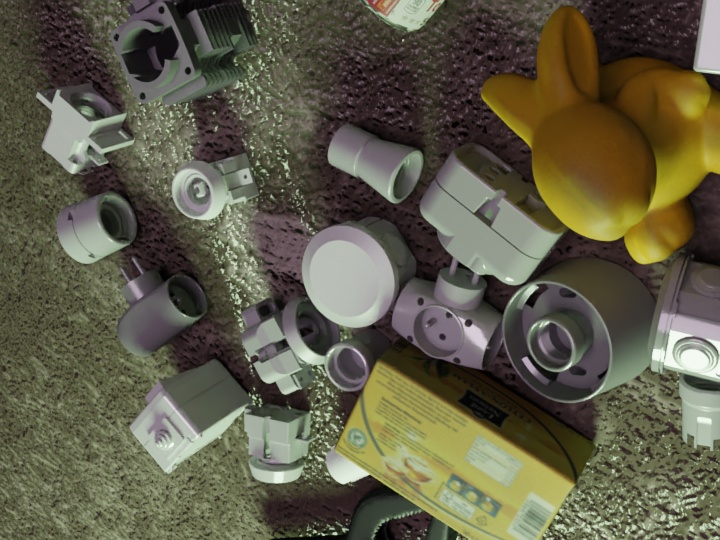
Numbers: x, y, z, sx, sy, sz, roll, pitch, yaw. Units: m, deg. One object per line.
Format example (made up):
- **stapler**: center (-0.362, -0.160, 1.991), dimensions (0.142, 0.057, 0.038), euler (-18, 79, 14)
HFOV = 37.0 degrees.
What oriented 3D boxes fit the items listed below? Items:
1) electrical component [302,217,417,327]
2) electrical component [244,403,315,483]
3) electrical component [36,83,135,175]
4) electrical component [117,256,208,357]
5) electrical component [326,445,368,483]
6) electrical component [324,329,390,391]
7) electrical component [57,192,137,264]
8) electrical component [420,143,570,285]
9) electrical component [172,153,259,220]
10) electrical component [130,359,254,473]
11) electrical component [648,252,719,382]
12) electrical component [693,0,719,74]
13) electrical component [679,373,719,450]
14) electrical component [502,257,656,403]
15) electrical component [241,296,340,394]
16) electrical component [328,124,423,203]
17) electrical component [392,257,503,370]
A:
- **electrical component**: center (0.000, 0.000, 0.831), dimensions (0.080, 0.051, 0.080), euler (9, 110, 27)
- **electrical component**: center (-0.071, 0.149, 0.923), dimensions (0.066, 0.048, 0.055), euler (7, 101, 27)
- **electrical component**: center (-0.243, -0.122, 0.936), dimensions (0.081, 0.042, 0.063), euler (41, 122, 13)
- **electrical component**: center (-0.185, 0.026, 0.949), dimensions (0.077, 0.043, 0.079), euler (-35, 87, 33)
- **electrical component**: center (-0.001, 0.153, 0.887), dimensions (0.046, 0.040, 0.040), euler (-35, 87, 38)
- **electrical component**: center (0.000, 0.070, 0.856), dimensions (0.040, 0.046, 0.040), euler (9, 110, 27)
- **electrical component**: center (-0.231, -0.039, 0.949), dimensions (0.047, 0.055, 0.055), euler (-19, 96, 29)
- **electrical component**: center (0.094, -0.037, 0.764), dimensions (0.095, 0.054, 0.059), euler (40, 121, 13)
- **electrical component**: center (-0.120, -0.068, 0.875), dimensions (0.066, 0.055, 0.048), euler (-12, 99, 32)
- **electrical component**: center (-0.152, 0.124, 0.930), dimensions (0.061, 0.096, 0.061), euler (48, 122, 8)
- **electrical component**: center (0.220, 0.032, 0.699), dimensions (0.051, 0.080, 0.080), euler (14, 112, 20)
- **electrical component**: center (0.246, -0.140, 0.637), dimensions (0.077, 0.066, 0.047), euler (13, 111, 26)
- **electrical component**: center (0.238, 0.094, 0.733), dimensions (0.040, 0.040, 0.046), euler (7, 115, 28)
- **electrical component**: center (0.154, 0.043, 0.764), dimensions (0.099, 0.064, 0.099), euler (18, 117, 39)
- **electrical component**: center (-0.054, 0.055, 0.876), dimensions (0.057, 0.058, 0.078), euler (-27, 91, 36)
- **electrical component**: center (0.009, -0.083, 0.806), dimensions (0.065, 0.044, 0.044), euler (29, 118, 25)
- **electrical component**: center (0.071, 0.024, 0.802), dimensions (0.077, 0.044, 0.079), euler (24, 116, 21)
